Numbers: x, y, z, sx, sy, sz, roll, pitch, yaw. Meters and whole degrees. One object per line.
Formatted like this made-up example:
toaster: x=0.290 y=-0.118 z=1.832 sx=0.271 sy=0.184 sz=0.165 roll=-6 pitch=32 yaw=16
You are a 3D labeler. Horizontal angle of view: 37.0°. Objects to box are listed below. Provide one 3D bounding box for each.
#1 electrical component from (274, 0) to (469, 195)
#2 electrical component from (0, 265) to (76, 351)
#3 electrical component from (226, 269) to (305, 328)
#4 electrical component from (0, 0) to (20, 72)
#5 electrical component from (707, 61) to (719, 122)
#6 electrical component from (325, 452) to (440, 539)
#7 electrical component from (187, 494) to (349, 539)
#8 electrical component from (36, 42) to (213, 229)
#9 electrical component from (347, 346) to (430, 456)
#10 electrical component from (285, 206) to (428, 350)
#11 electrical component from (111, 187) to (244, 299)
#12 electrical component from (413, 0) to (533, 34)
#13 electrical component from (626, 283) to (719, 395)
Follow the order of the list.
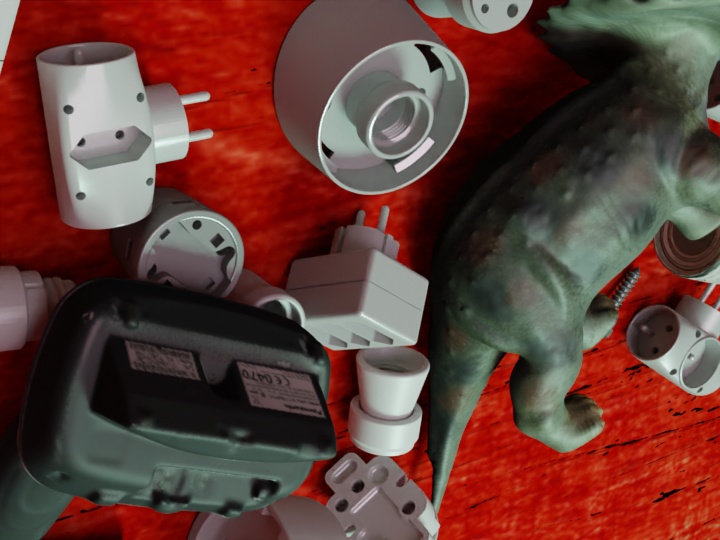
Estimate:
electrical component: x=0.006 y=-0.092 z=0.570 sx=0.099 sy=0.064 sz=0.099 roll=-19 pitch=134 yaw=-21
electrical component: x=-0.163 y=0.018 z=0.507 sx=0.078 sy=0.040 sz=0.040 roll=-5 pitch=114 yaw=-32
electrical component: x=-0.057 y=0.023 z=0.576 sx=0.040 sy=0.046 sz=0.040 roll=-14 pitch=118 yaw=-28
electrical component: x=-0.174 y=-0.095 z=0.411 sx=0.062 sy=0.096 sz=0.061 roll=11 pitch=105 yaw=-37
electrical component: x=0.264 y=-0.134 z=0.719 sx=0.077 sy=0.044 sz=0.079 roll=14 pitch=103 yaw=-37
electrical component: x=0.017 y=0.157 z=0.674 sx=0.058 sy=0.078 sz=0.057 roll=-42 pitch=147 yaw=-9
electrical component: x=-0.048 y=0.181 z=0.620 sx=0.060 sy=0.108 sz=0.108 roll=10 pitch=105 yaw=-43
electrical component: x=-0.106 y=-0.066 z=0.504 sx=0.079 sy=0.043 sz=0.077 roll=-15 pitch=119 yaw=-27
electrical component: x=0.017 y=0.078 z=0.652 sx=0.045 sy=0.045 sz=0.055 roll=-6 pitch=115 yaw=-31
electrical component: x=0.000 y=0.000 z=0.598 sx=0.047 sy=0.066 sz=0.076 roll=30 pitch=64 yaw=-39
electrical component: x=-0.093 y=-0.011 z=0.536 sx=0.055 sy=0.047 sz=0.055 roll=-14 pitch=118 yaw=-28
electrical component: x=0.059 y=-0.151 z=0.568 sx=0.045 sy=0.055 sz=0.045 roll=-14 pitch=118 yaw=-28
electrical component: x=0.244 y=0.044 z=0.788 sx=0.077 sy=0.044 sz=0.079 roll=30 pitch=93 yaw=-39
